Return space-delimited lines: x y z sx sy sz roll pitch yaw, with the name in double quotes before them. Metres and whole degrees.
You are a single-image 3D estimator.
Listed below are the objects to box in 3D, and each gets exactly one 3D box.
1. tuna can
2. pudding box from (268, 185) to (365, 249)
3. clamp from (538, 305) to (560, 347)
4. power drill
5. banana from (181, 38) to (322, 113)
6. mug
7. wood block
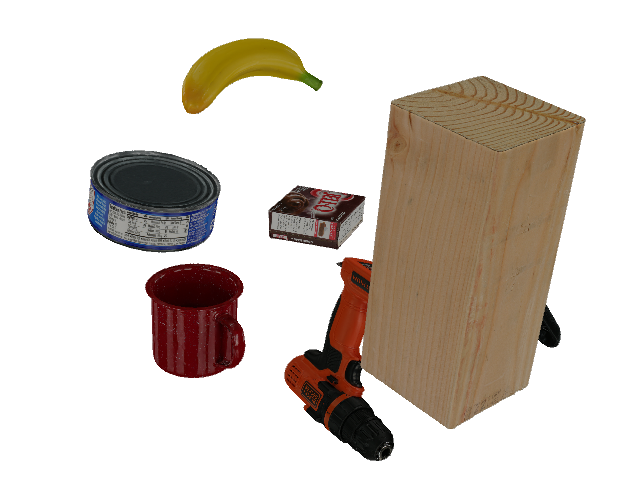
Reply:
"tuna can" -0.111 -0.026 0.709 0.086 0.034 0.086 10 28 -5
"pudding box" -0.003 -0.029 1.281 0.090 0.039 0.113 9 23 15
"clamp" 0.154 0.031 0.949 0.120 0.171 0.039 -20 7 -40
"power drill" 0.045 0.127 1.181 0.057 0.188 0.185 13 16 -41
"banana" -0.076 -0.166 1.043 0.070 0.037 0.197 43 37 21
"mug" -0.113 0.083 1.026 0.117 0.081 0.093 25 33 37
"wood block" 0.097 0.008 0.713 0.090 0.206 0.091 -20 38 -37
